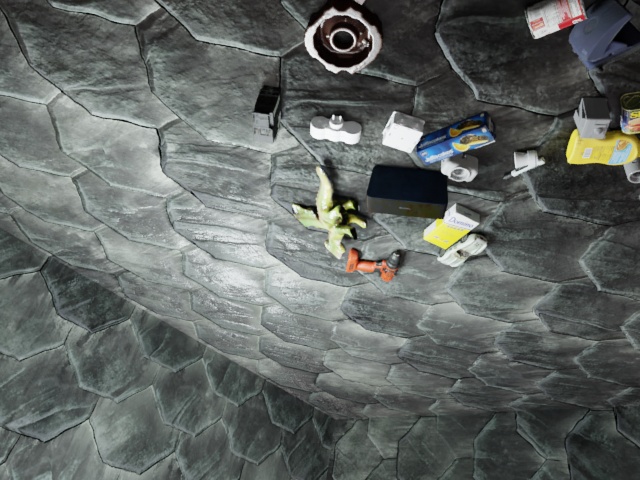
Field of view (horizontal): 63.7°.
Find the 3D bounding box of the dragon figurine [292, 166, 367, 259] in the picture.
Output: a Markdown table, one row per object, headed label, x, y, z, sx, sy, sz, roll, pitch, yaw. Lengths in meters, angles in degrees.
| label | x | y | z | sx | sy | sz | roll | pitch | yaw |
| --- | --- | --- | --- | --- | --- | --- | --- | --- | --- |
| dragon figurine | 0.005 | -0.085 | 1.694 | 0.242 | 0.125 | 0.403 | -4 | 133 | 35 |
